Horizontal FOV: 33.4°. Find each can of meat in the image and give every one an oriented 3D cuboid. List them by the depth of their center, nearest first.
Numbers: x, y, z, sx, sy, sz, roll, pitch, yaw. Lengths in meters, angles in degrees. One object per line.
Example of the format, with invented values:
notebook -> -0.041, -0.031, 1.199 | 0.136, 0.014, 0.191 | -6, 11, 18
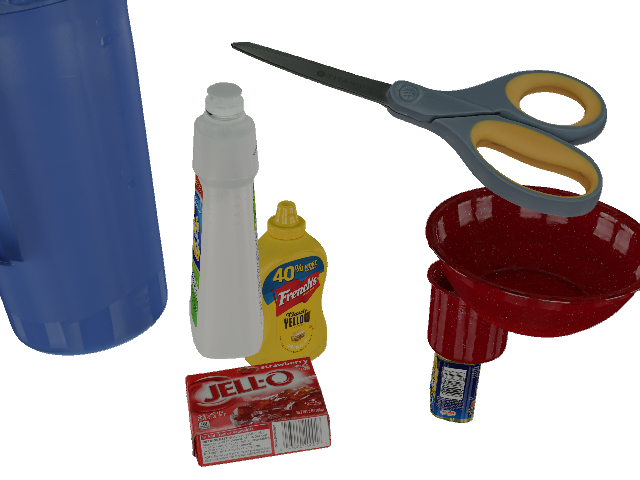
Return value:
can of meat -> 0.162, 0.159, 1.282 | 0.057, 0.084, 0.102 | 7, 19, 4

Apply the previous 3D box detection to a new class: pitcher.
pitcher -> -0.176, -0.047, 0.672 | 0.149, 0.243, 0.145 | -10, 29, -7

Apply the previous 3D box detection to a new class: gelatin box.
gelatin box -> -0.043, 0.112, 0.708 | 0.089, 0.030, 0.073 | -7, 24, -7

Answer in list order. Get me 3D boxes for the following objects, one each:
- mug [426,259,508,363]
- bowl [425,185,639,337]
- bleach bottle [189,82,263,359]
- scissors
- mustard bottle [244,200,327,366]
mug -> 0.149, 0.066, 1.094 | 0.093, 0.081, 0.117 | -3, 28, -10
bowl -> 0.153, 0.020, 0.753 | 0.162, 0.055, 0.162 | 2, 30, -1
bleach bottle -> -0.083, -0.021, 0.926 | 0.068, 0.251, 0.102 | -3, 35, -8
scissors -> 0.061, -0.080, 0.553 | 0.202, 0.096, 0.016 | 33, -33, 17
mustard bottle -> -0.038, 0.047, 1.166 | 0.096, 0.192, 0.058 | -14, 30, -28
